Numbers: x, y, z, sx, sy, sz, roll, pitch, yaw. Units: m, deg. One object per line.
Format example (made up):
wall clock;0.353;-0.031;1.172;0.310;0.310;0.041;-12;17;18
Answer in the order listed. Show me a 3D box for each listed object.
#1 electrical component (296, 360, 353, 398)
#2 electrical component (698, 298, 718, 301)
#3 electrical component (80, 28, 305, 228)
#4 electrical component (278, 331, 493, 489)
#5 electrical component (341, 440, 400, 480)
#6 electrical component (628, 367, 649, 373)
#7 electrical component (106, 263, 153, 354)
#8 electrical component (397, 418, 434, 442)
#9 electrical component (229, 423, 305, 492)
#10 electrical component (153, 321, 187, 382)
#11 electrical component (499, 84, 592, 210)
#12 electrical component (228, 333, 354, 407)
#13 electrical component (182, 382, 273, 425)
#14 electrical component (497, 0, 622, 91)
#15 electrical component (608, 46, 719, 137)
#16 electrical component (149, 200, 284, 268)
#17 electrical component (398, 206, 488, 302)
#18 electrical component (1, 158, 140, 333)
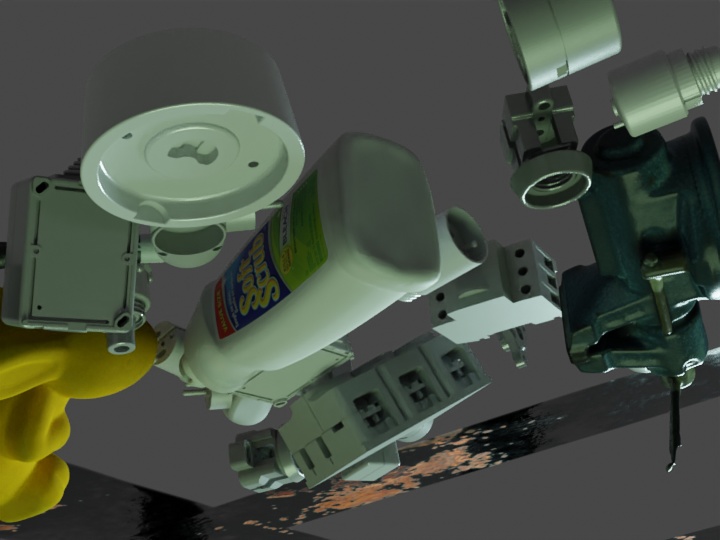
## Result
electrical component;-0.028;0.111;0.927;0.066;0.055;0.048;-3;152;-17
electrical component;0.247;-0.010;0.801;0.095;0.053;0.059;1;151;-23
electrical component;-0.085;-0.074;0.534;0.108;0.060;0.108;-9;153;-5
electrical component;0.019;0.105;0.863;0.150;0.061;0.089;-21;166;-42
electrical component;-0.010;0.161;1.022;0.077;0.065;0.047;9;147;-34
electrical component;0.249;0.065;0.961;0.043;0.043;0.062;-20;151;16
electrical component;-0.157;0.023;0.696;0.048;0.062;0.048;-9;153;-5
electrical component;0.039;0.131;0.997;0.055;0.055;0.047;-18;156;13
electrical component;-0.083;0.181;1.044;0.057;0.058;0.078;-17;153;18
electrical component;-0.133;0.062;0.808;0.040;0.040;0.046;-27;144;28
electrical component;0.107;-0.069;0.626;0.048;0.055;0.066;-10;154;-3
electrical component;-0.054;0.050;0.800;0.096;0.061;0.062;-35;147;25
electrical component;-0.105;0.094;0.878;0.079;0.043;0.077;-2;152;-18
electrical component;0.096;-0.121;0.522;0.047;0.055;0.055;-19;153;8
electrical component;0.175;-0.104;0.601;0.078;0.040;0.040;-21;152;18
electrical component;-0.083;-0.039;0.622;0.079;0.044;0.077;-6;153;-10
electrical component;0.043;-0.006;0.738;0.081;0.043;0.043;-31;147;34
electrical component;-0.163;-0.014;0.602;0.062;0.096;0.061;5;177;-30
